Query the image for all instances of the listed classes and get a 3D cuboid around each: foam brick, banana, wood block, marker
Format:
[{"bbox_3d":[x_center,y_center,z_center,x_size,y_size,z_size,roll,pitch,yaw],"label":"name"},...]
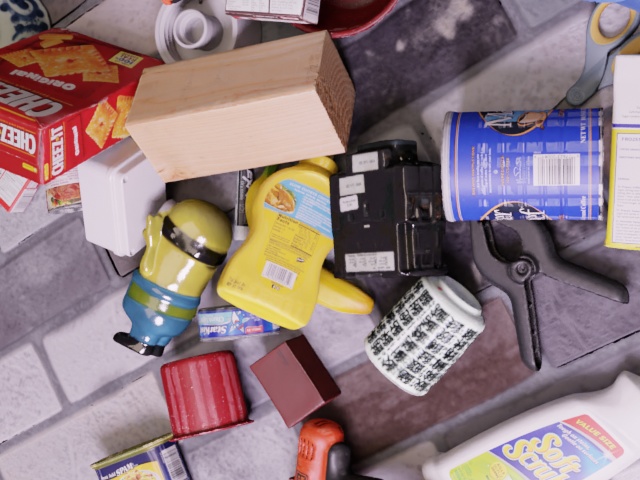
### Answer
[{"bbox_3d":[-0.025,0.147,1.115,0.053,0.051,0.078,-36,79,19],"label":"foam brick"},{"bbox_3d":[-0.023,0.009,1.114,0.070,0.037,0.198,-38,79,17],"label":"banana"},{"bbox_3d":[-0.078,-0.133,1.081,0.206,0.090,0.090,-8,50,21],"label":"wood block"},{"bbox_3d":[-0.081,-0.060,1.145,0.020,0.020,0.121,4,94,22],"label":"marker"}]

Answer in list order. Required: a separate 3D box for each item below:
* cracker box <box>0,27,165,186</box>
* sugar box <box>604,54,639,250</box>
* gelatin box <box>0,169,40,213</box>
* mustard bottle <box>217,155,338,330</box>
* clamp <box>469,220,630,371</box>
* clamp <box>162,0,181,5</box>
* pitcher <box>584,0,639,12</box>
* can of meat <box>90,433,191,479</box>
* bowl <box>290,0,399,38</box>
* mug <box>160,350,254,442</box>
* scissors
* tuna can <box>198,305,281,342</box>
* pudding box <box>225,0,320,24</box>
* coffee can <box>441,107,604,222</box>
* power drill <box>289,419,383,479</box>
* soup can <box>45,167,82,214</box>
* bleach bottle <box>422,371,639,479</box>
[{"bbox_3d":[-0.283,-0.150,1.118,0.164,0.213,0.072,20,123,21],"label":"cracker box"},{"bbox_3d":[0.309,-0.078,0.960,0.093,0.048,0.176,4,97,19],"label":"sugar box"},{"bbox_3d":[-0.358,-0.088,1.254,0.073,0.030,0.089,43,107,17],"label":"gelatin box"},{"bbox_3d":[-0.026,-0.014,1.071,0.096,0.058,0.191,25,72,-10],"label":"mustard bottle"},{"bbox_3d":[0.209,0.026,1.017,0.120,0.039,0.171,-32,80,17],"label":"clamp"},{"bbox_3d":[-0.117,-0.343,1.113,0.165,0.036,0.210,35,87,21],"label":"clamp"},{"bbox_3d":[0.261,-0.264,0.928,0.243,0.144,0.149,30,101,16],"label":"pitcher"},{"bbox_3d":[-0.194,0.271,1.190,0.102,0.057,0.084,-24,85,22],"label":"can of meat"},{"bbox_3d":[0.026,-0.281,1.069,0.162,0.055,0.162,1,93,23],"label":"bowl"},{"bbox_3d":[-0.129,0.168,1.148,0.117,0.093,0.081,-26,75,58],"label":"mug"},{"bbox_3d":[0.240,-0.157,1.005,0.202,0.016,0.096,-28,84,21],"label":"scissors"},{"bbox_3d":[-0.085,0.085,1.118,0.086,0.086,0.034,-6,89,23],"label":"tuna can"},{"bbox_3d":[-0.043,-0.273,1.048,0.090,0.039,0.113,9,94,23],"label":"pudding box"},{"bbox_3d":[0.187,-0.068,0.976,0.140,0.102,0.103,0,93,14],"label":"coffee can"},{"bbox_3d":[0.039,0.290,1.060,0.188,0.057,0.184,17,109,44],"label":"power drill"},{"bbox_3d":[-0.280,-0.084,1.201,0.069,0.068,0.102,-11,88,23],"label":"soup can"},{"bbox_3d":[0.226,0.191,1.007,0.251,0.068,0.102,-36,79,18],"label":"bleach bottle"}]
